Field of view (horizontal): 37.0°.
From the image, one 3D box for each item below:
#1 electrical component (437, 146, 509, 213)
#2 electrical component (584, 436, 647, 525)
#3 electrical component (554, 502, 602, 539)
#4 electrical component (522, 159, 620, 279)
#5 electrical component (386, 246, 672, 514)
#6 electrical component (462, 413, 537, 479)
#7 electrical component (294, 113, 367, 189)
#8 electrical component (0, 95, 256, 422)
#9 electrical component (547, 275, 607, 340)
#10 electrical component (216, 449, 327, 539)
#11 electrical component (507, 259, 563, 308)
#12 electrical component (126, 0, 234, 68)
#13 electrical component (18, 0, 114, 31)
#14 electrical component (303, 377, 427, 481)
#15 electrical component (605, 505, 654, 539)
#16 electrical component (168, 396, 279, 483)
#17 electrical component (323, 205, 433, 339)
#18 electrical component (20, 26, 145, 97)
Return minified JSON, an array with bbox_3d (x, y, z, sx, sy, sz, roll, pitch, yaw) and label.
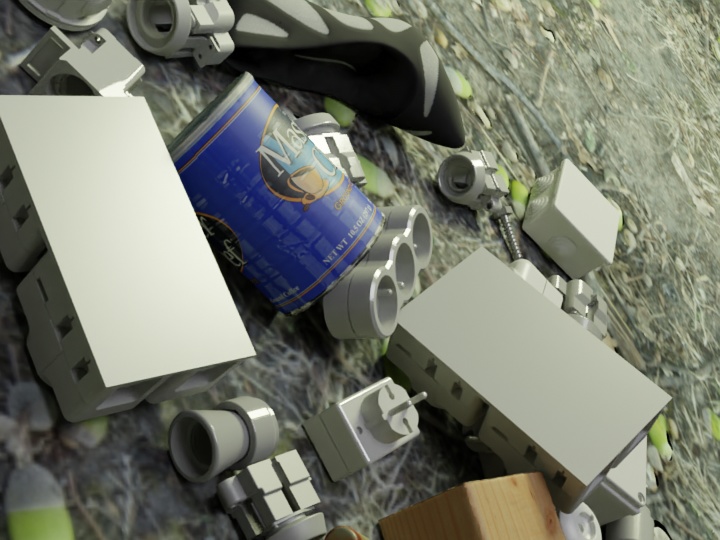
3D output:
[{"bbox_3d":[0.103,-0.085,1.004,0.055,0.048,0.066,1,62,-55],"label":"electrical component"},{"bbox_3d":[0.192,0.145,0.924,0.109,0.056,0.108,39,41,-21],"label":"electrical component"},{"bbox_3d":[0.151,0.206,0.830,0.048,0.062,0.048,27,46,-32],"label":"electrical component"},{"bbox_3d":[0.215,-0.050,1.095,0.100,0.048,0.099,43,40,-17],"label":"electrical component"},{"bbox_3d":[0.122,0.082,0.816,0.186,0.060,0.105,41,58,22],"label":"electrical component"},{"bbox_3d":[0.107,0.127,0.852,0.076,0.047,0.083,12,55,-42],"label":"electrical component"},{"bbox_3d":[-0.036,-0.086,0.845,0.078,0.058,0.057,-11,75,-50],"label":"electrical component"},{"bbox_3d":[-0.154,-0.010,0.648,0.105,0.060,0.186,-9,68,-46],"label":"electrical component"},{"bbox_3d":[0.195,0.051,0.996,0.078,0.058,0.057,41,37,-19],"label":"electrical component"},{"bbox_3d":[-0.052,0.149,0.668,0.066,0.048,0.055,-10,64,-50],"label":"electrical component"},{"bbox_3d":[0.133,0.038,0.939,0.059,0.054,0.095,45,39,-14],"label":"electrical component"},{"bbox_3d":[-0.137,-0.191,0.810,0.057,0.058,0.078,-22,80,-55],"label":"electrical component"},{"bbox_3d":[-0.206,-0.214,0.757,0.080,0.051,0.080,27,46,-32],"label":"electrical component"},{"bbox_3d":[0.014,0.103,0.745,0.066,0.077,0.047,-20,79,-52],"label":"electrical component"},{"bbox_3d":[0.234,0.218,0.929,0.040,0.040,0.078,40,41,-20],"label":"electrical component"},{"bbox_3d":[-0.084,0.104,0.665,0.055,0.045,0.045,-8,70,-50],"label":"electrical component"},{"bbox_3d":[0.000,0.000,0.814,0.138,0.074,0.052,-59,140,-50],"label":"electrical component"},{"bbox_3d":[-0.182,-0.128,0.729,0.081,0.042,0.063,45,35,-15],"label":"electrical component"}]
